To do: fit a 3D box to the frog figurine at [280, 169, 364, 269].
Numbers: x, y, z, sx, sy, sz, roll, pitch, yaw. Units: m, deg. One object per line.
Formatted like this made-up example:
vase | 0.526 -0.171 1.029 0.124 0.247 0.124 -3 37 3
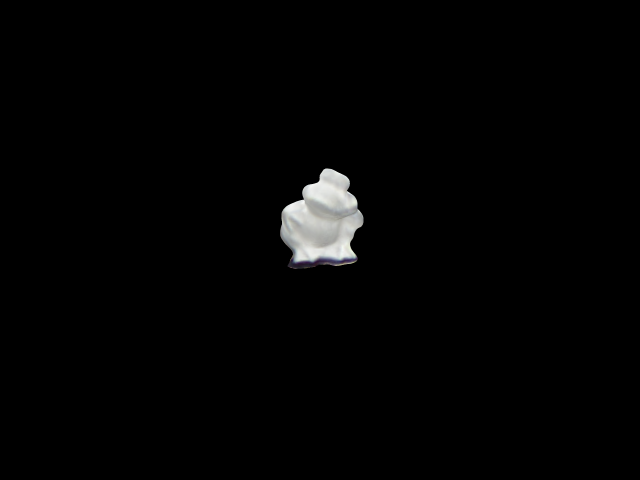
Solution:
frog figurine | 0.003 -0.043 0.850 0.137 0.157 0.124 3 17 11
